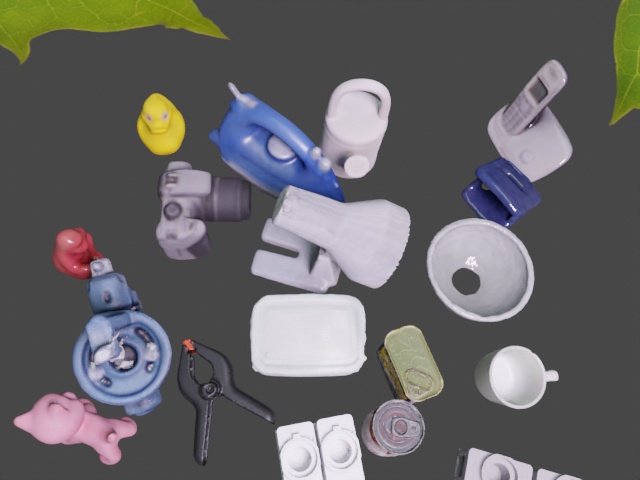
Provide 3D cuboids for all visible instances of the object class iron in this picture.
[{"bbox_3d":[-0.052,-0.144,0.907,0.258,0.141,0.119,35,69,9],"label":"iron"}]

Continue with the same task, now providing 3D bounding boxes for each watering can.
[{"bbox_3d":[0.058,-0.179,0.904,0.101,0.194,0.172,-17,70,-12],"label":"watering can"}]

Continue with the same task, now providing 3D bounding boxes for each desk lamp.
[{"bbox_3d":[0.007,0.003,0.813,0.203,0.213,0.118,15,67,0],"label":"desk lamp"}]

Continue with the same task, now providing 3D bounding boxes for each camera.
[{"bbox_3d":[-0.175,-0.052,0.878,0.137,0.101,0.143,1,68,-6],"label":"camera"}]

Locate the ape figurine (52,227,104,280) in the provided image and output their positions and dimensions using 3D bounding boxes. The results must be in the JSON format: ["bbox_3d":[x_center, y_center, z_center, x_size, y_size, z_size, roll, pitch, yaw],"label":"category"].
[{"bbox_3d":[-0.357,0.014,0.836,0.076,0.092,0.078,1,68,-6],"label":"ape figurine"}]

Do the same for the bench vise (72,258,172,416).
[{"bbox_3d":[-0.276,0.117,0.732,0.122,0.220,0.207,-35,75,-18],"label":"bench vise"}]

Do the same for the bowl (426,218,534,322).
[{"bbox_3d":[0.240,0.055,0.892,0.167,0.075,0.167,2,67,-5],"label":"bowl"}]

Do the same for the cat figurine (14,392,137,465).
[{"bbox_3d":[-0.313,0.237,0.735,0.127,0.118,0.067,20,67,3],"label":"cat figurine"}]

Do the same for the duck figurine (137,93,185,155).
[{"bbox_3d":[-0.265,-0.203,0.938,0.077,0.086,0.104,-10,69,-10],"label":"duck figurine"}]

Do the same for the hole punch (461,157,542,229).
[{"bbox_3d":[0.306,-0.085,0.948,0.101,0.091,0.108,-35,75,-18],"label":"hole punch"}]

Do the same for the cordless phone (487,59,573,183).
[{"bbox_3d":[0.368,-0.194,0.949,0.094,0.185,0.147,-24,72,-15],"label":"cordless phone"}]
